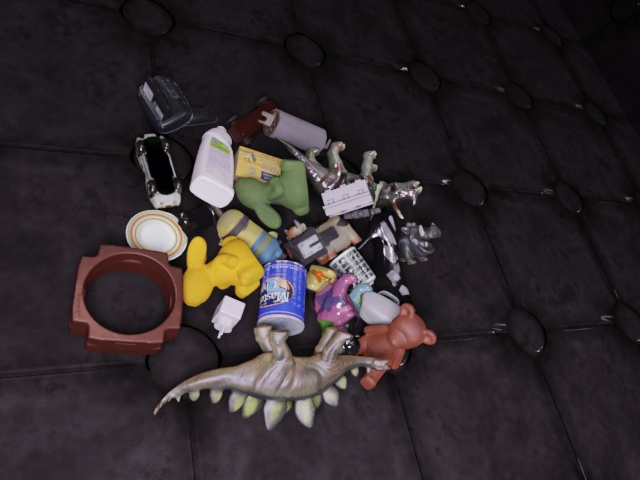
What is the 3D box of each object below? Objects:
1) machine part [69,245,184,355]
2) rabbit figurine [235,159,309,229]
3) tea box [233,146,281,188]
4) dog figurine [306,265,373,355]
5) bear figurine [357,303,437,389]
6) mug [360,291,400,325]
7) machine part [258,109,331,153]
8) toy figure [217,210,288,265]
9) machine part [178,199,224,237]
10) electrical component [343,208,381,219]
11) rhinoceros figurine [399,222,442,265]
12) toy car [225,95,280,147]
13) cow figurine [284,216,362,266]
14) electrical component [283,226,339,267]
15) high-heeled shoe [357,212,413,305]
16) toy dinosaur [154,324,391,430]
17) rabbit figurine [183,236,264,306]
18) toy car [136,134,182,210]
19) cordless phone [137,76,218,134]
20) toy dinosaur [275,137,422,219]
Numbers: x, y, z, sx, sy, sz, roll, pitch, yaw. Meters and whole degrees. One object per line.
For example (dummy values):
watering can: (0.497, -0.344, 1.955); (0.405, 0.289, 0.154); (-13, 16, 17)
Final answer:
machine part: (-0.377, 0.119, 1.056); (0.201, 0.087, 0.201); (8, 59, -24)
rabbit figurine: (-0.116, -0.108, 1.287); (0.170, 0.121, 0.159); (-6, 95, -4)
tea box: (-0.141, -0.162, 1.375); (0.169, 0.068, 0.098); (15, 55, -22)
dog figurine: (0.020, 0.179, 1.228); (0.108, 0.192, 0.219); (43, 64, -52)
bear figurine: (0.156, 0.236, 1.207); (0.132, 0.196, 0.120); (-32, 83, -38)
mug: (0.146, 0.165, 1.323); (0.107, 0.080, 0.109); (33, 55, 4)
machine part: (-0.067, -0.294, 1.471); (0.243, 0.079, 0.079); (15, 53, -40)
toy figure: (-0.156, -0.002, 1.252); (0.180, 0.089, 0.082); (36, 44, -2)
machine part: (-0.275, -0.056, 1.245); (0.084, 0.039, 0.139); (53, 34, -1)
electrical component: (0.111, -0.068, 1.392); (0.063, 0.094, 0.021); (-18, 99, -77)
rhinoceros figurine: (0.240, 0.008, 1.409); (0.073, 0.190, 0.112); (-8, 84, -36)
toy car: (-0.181, -0.321, 1.464); (0.089, 0.053, 0.202); (56, 50, -15)
cow figurine: (-0.003, -0.004, 1.343); (0.195, 0.085, 0.127); (-27, 81, -37)
electrical component: (-0.017, 0.008, 1.261); (0.119, 0.048, 0.074); (-35, 96, -21)
high-heeled shoe: (0.196, 0.051, 1.386); (0.145, 0.086, 0.248); (-41, 102, -23)
toy dinosaur: (-0.084, 0.271, 1.074); (0.471, 0.105, 0.198); (2, 86, -12)
rabbit figurine: (-0.228, 0.068, 1.156); (0.173, 0.122, 0.162); (-32, 87, -20)
toy car: (-0.377, -0.163, 1.254); (0.073, 0.056, 0.202); (-10, 65, -27)
cordless phone: (-0.358, -0.352, 1.381); (0.184, 0.088, 0.146); (-19, 70, -48)
toy dinosaur: (0.064, -0.153, 1.458); (0.405, 0.131, 0.192); (8, 69, -13)
